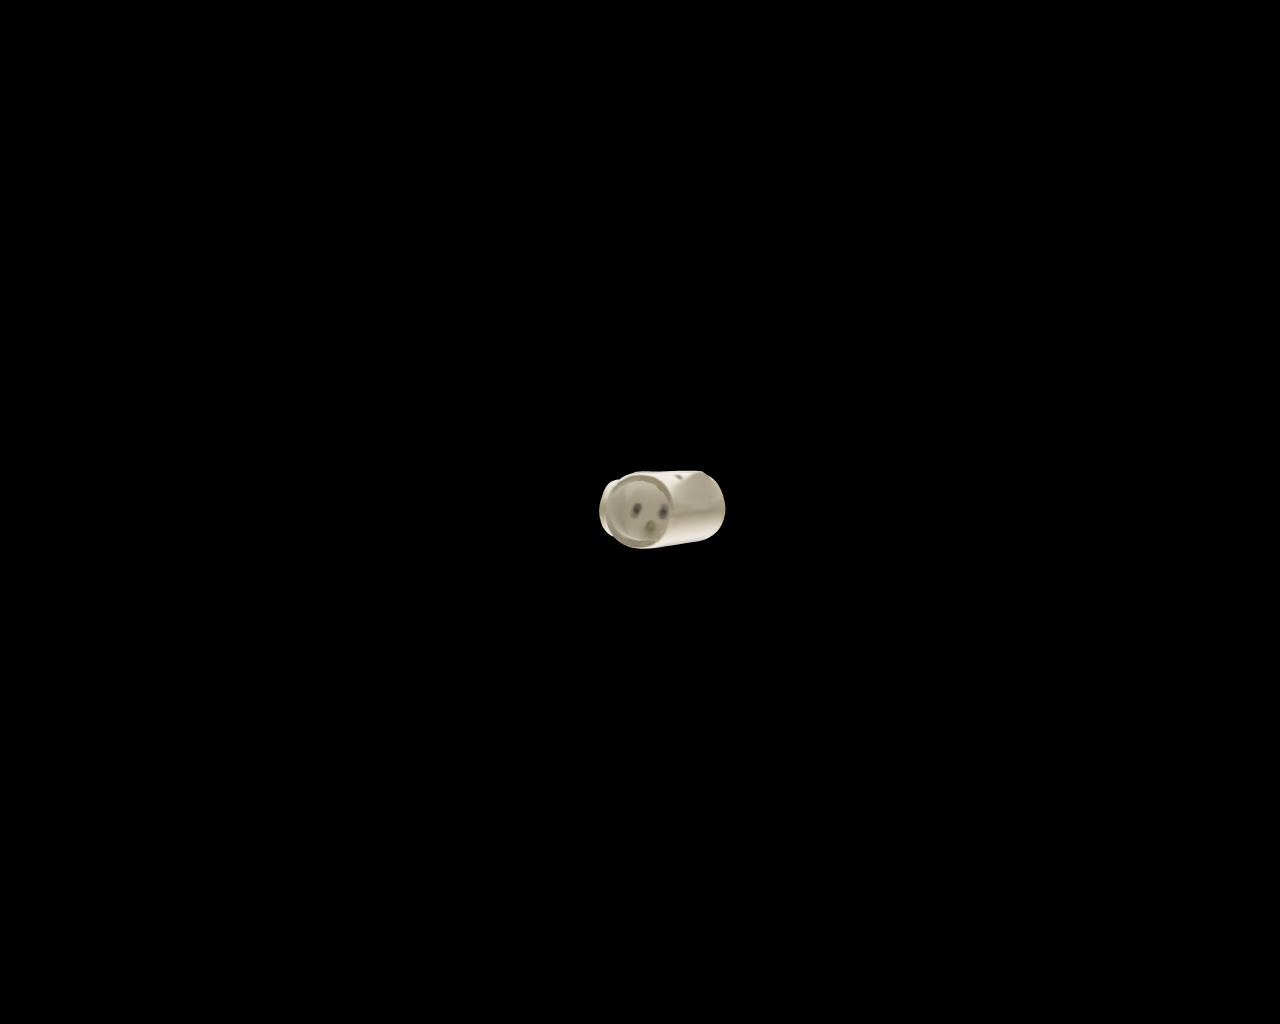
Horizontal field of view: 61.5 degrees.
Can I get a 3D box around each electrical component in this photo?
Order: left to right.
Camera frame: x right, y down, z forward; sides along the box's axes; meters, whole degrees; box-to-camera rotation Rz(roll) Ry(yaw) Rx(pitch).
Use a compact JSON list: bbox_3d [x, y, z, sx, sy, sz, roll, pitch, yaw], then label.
[{"bbox_3d":[0.001,-0.003,0.650,0.079,0.043,0.077,1,3,28],"label":"electrical component"}]
